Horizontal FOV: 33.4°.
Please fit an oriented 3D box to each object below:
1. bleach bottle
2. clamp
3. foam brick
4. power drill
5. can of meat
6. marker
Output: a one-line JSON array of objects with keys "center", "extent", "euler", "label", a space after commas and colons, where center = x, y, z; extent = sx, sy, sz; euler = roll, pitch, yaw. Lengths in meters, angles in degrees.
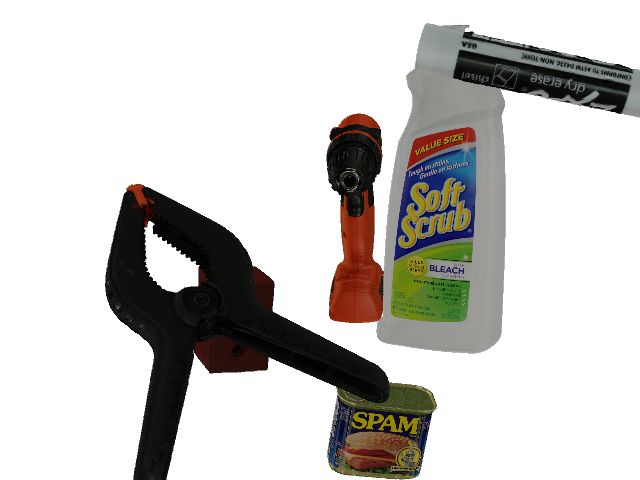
[{"center": [0.095, -0.041, 0.841], "extent": [0.103, 0.251, 0.068], "euler": [5, 14, 27], "label": "bleach bottle"}, {"center": [-0.063, 0.047, 0.664], "extent": [0.164, 0.210, 0.036], "euler": [-14, -32, -21], "label": "clamp"}, {"center": [-0.072, 0.064, 0.884], "extent": [0.052, 0.078, 0.051], "euler": [-1, 13, -21], "label": "foam brick"}, {"center": [0.035, -0.019, 1.038], "extent": [0.057, 0.188, 0.184], "euler": [2, 20, 6], "label": "power drill"}, {"center": [0.061, 0.195, 1.096], "extent": [0.102, 0.084, 0.057], "euler": [7, 18, -7], "label": "can of meat"}, {"center": [0.096, -0.060, 0.400], "extent": [0.121, 0.020, 0.020], "euler": [13, 2, 8], "label": "marker"}]
